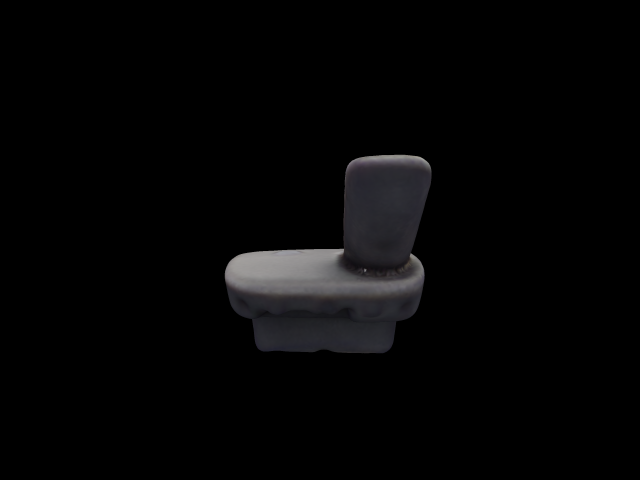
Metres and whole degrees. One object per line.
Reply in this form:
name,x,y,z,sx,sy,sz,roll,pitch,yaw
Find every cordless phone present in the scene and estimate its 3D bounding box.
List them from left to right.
cordless phone,0.004,0.001,0.400,0.147,0.185,0.094,-3,54,-2
